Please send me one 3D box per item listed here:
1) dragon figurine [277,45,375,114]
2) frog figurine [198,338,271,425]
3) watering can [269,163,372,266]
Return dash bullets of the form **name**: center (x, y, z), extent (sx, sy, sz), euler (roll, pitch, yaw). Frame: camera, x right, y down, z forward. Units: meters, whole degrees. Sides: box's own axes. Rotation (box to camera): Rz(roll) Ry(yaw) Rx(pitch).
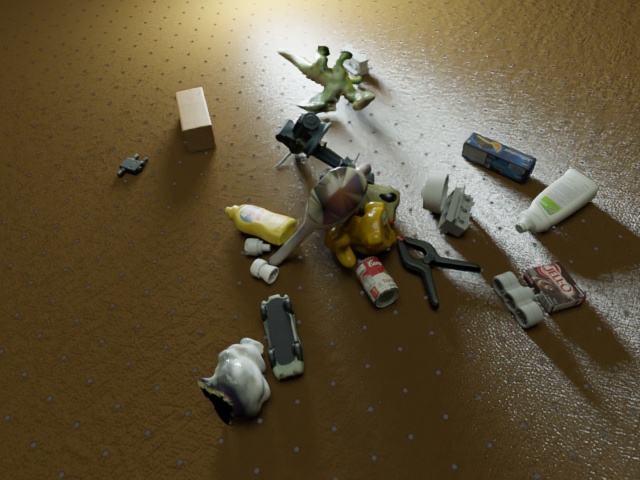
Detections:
- **dragon figurine**: center (0.000, -0.527, 1.737), extent (0.411, 0.119, 0.248), euler (16, 60, 17)
- **frog figurine**: center (-0.151, 0.274, 1.046), extent (0.137, 0.120, 0.162), euler (47, 50, -3)
- **watering can**: center (0.004, -0.061, 1.220), extent (0.104, 0.223, 0.349), euler (44, 85, 2)
